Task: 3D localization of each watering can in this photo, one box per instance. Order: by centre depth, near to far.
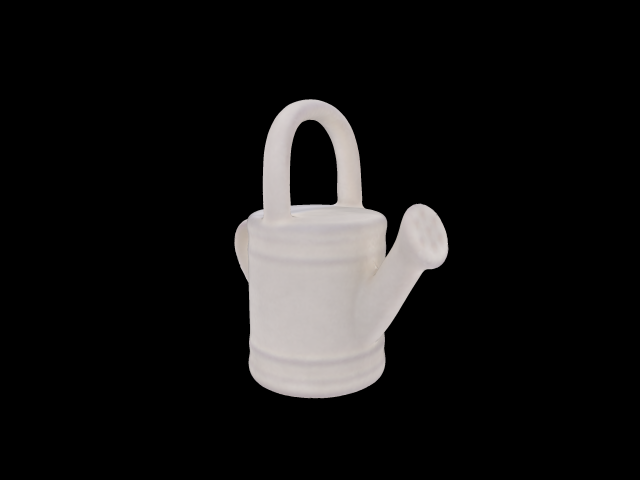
[{"bbox_3d":[0.005,0.001,0.402,0.172,0.194,0.101,4,12,18],"label":"watering can"}]
